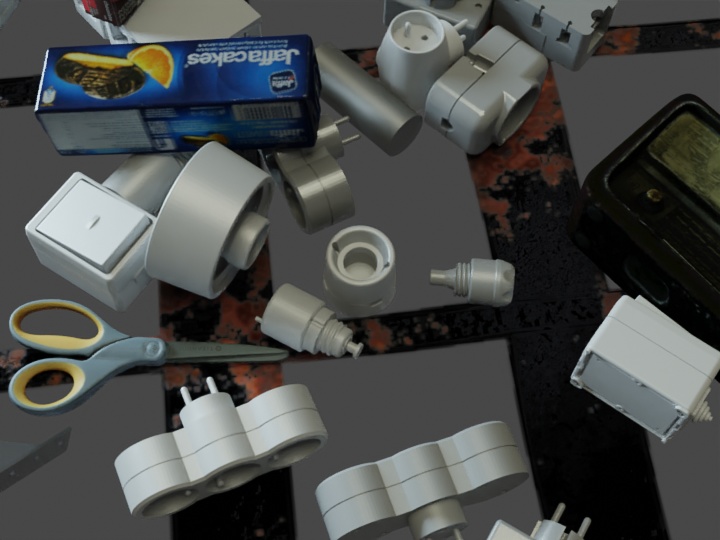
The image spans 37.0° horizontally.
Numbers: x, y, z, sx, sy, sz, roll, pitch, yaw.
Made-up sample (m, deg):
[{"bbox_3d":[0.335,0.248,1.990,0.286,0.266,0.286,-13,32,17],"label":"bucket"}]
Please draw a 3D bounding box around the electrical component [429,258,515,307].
[{"bbox_3d":[0.082,0.008,0.794,0.061,0.035,0.035,5,62,4],"label":"electrical component"}]

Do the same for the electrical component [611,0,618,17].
[{"bbox_3d":[0.198,-0.246,0.923,0.055,0.047,0.055,1,62,-1],"label":"electrical component"}]

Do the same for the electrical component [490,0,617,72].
[{"bbox_3d":[0.160,-0.213,0.900,0.089,0.055,0.050,35,67,16],"label":"electrical component"}]

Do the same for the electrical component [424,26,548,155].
[{"bbox_3d":[0.105,-0.141,0.861,0.059,0.053,0.095,38,68,17],"label":"electrical component"}]

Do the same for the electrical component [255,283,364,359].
[{"bbox_3d":[-0.034,0.041,0.770,0.078,0.040,0.040,27,65,12],"label":"electrical component"}]

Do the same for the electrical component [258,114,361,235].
[{"bbox_3d":[-0.036,-0.098,0.836,0.074,0.052,0.138,-24,65,-13],"label":"electrical component"}]

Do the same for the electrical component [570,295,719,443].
[{"bbox_3d":[0.206,0.070,0.749,0.096,0.061,0.061,33,66,15],"label":"electrical component"}]

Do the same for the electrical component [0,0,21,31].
[{"bbox_3d":[-0.343,-0.255,0.908,0.109,0.056,0.108,19,63,8],"label":"electrical component"}]

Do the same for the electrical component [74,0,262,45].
[{"bbox_3d":[-0.160,-0.210,0.886,0.089,0.061,0.150,-38,69,-19],"label":"electrical component"}]

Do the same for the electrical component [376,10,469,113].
[{"bbox_3d":[0.056,-0.175,0.865,0.079,0.077,0.044,-36,68,-19],"label":"electrical component"}]

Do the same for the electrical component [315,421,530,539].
[{"bbox_3d":[0.047,0.156,0.704,0.138,0.052,0.073,-17,64,-10],"label":"electrical component"}]

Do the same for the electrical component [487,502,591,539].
[{"bbox_3d":[0.123,0.187,0.693,0.083,0.047,0.075,28,65,13],"label":"electrical component"}]

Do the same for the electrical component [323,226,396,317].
[{"bbox_3d":[0.000,0.000,0.788,0.055,0.047,0.055,1,62,-1],"label":"electrical component"}]

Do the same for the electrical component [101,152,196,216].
[{"bbox_3d":[-0.157,-0.076,0.826,0.043,0.043,0.081,33,66,15],"label":"electrical component"}]

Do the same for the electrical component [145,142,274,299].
[{"bbox_3d":[-0.100,-0.031,0.771,0.060,0.108,0.108,26,65,5],"label":"electrical component"}]

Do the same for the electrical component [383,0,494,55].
[{"bbox_3d":[0.067,-0.231,0.895,0.083,0.075,0.047,23,64,10],"label":"electrical component"}]

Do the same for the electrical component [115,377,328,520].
[{"bbox_3d":[-0.099,0.107,0.727,0.138,0.052,0.073,-21,64,-12],"label":"electrical component"}]

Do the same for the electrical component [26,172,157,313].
[{"bbox_3d":[-0.197,-0.025,0.789,0.096,0.061,0.061,30,66,13],"label":"electrical component"}]
